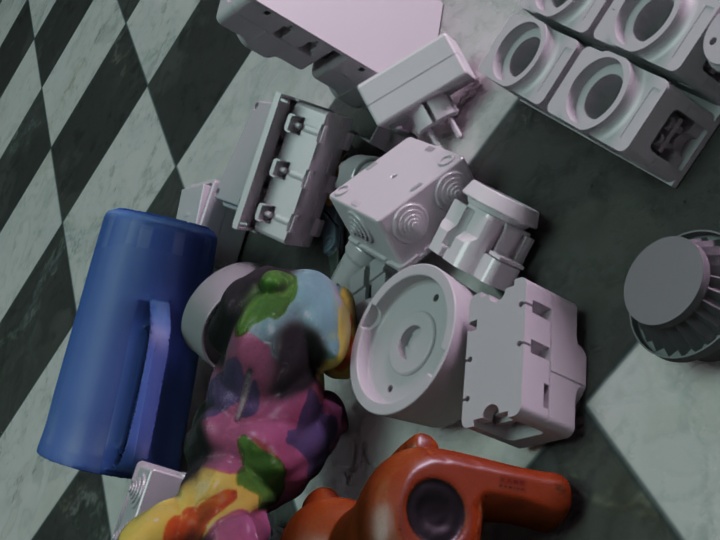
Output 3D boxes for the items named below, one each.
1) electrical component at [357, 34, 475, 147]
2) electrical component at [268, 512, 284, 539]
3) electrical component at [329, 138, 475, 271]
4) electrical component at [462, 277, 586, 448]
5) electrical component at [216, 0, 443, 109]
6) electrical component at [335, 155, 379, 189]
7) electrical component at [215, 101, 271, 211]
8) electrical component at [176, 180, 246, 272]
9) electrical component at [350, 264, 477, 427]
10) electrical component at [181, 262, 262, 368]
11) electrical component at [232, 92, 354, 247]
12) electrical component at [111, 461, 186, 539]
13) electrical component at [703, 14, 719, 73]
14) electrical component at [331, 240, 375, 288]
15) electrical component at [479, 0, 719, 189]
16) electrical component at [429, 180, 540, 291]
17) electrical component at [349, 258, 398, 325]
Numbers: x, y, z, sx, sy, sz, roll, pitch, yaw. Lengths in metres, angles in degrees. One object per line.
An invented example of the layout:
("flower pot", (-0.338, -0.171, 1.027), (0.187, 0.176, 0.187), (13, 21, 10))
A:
("electrical component", (0.055, -0.134, 0.868), (0.083, 0.047, 0.075), (-29, 86, 14))
("electrical component", (-0.088, 0.229, 0.841), (0.055, 0.048, 0.066), (-37, 41, 25))
("electrical component", (0.035, -0.053, 0.815), (0.100, 0.048, 0.100), (-37, 30, -13))
("electrical component", (0.103, 0.060, 0.668), (0.050, 0.056, 0.089), (-24, 50, 46))
("electrical component", (-0.024, -0.218, 0.916), (0.060, 0.186, 0.105), (-19, 54, 49))
("electrical component", (0.010, -0.075, 0.905), (0.062, 0.043, 0.043), (13, 80, 56))
("electrical component", (-0.085, -0.103, 1.050), (0.078, 0.057, 0.113), (22, 87, 58))
("electrical component", (-0.158, -0.040, 1.108), (0.062, 0.061, 0.096), (-5, 65, 54))
("electrical component", (0.050, 0.056, 0.742), (0.108, 0.060, 0.108), (-34, 43, 40))
("electrical component", (-0.107, 0.043, 0.950), (0.064, 0.099, 0.099), (38, 101, 51))
("electrical component", (-0.057, -0.086, 0.940), (0.063, 0.079, 0.121), (24, 100, 31))
("electrical component", (-0.153, 0.215, 0.896), (0.048, 0.100, 0.099), (-12, 58, 66))
("electrical component", (0.229, -0.122, 0.610), (0.045, 0.055, 0.045), (-34, 43, 40))
("electrical component", (0.000, 0.000, 0.875), (0.046, 0.040, 0.040), (-59, 32, 21))
("electrical component", (0.163, -0.143, 0.714), (0.105, 0.060, 0.186), (-58, 33, 10))
("electrical component", (0.089, -0.026, 0.746), (0.057, 0.058, 0.078), (-63, 32, 9))
("electrical component", (0.018, 0.024, 0.826), (0.066, 0.048, 0.055), (-37, 34, 36))
